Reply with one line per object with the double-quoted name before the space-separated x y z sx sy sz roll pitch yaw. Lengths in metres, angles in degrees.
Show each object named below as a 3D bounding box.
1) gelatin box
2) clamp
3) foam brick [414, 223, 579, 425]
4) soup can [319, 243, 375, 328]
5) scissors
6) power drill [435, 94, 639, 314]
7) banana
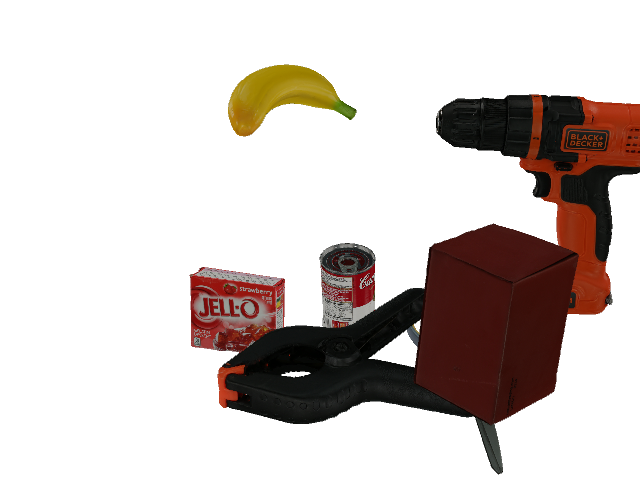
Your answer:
"gelatin box" -0.079 0.068 1.003 0.089 0.073 0.030 7 18 18
"clamp" 0.017 0.076 0.706 0.171 0.039 0.120 -1 28 -7
"foam brick" 0.083 0.039 0.515 0.052 0.078 0.051 -17 32 -40
"soup can" 0.034 0.064 1.318 0.068 0.102 0.068 -1 31 1
"scissors" 0.123 0.124 0.987 0.096 0.016 0.201 8 44 3
"power drill" 0.184 -0.031 0.893 0.184 0.188 0.057 4 29 5
"banana" -0.035 -0.133 0.984 0.070 0.037 0.197 37 28 20
